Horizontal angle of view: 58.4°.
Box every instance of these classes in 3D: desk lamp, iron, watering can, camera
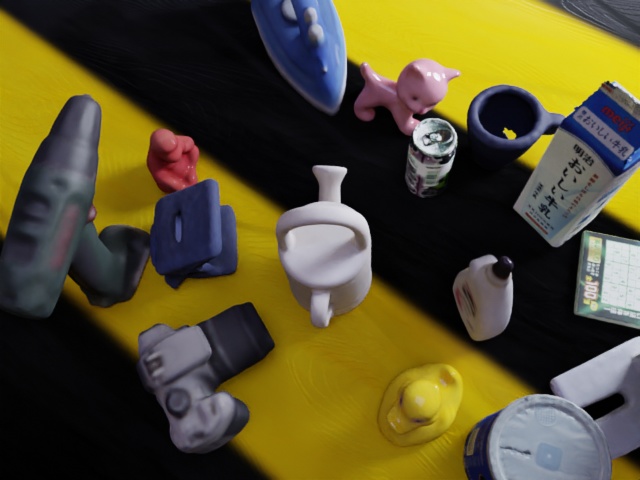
[{"bbox_3d":[0.356,0.123,0.532,0.203,0.214,0.118,-25,68,-6],"label":"desk lamp"},{"bbox_3d":[-0.024,-0.310,0.779,0.118,0.141,0.258,-19,67,-4],"label":"iron"},{"bbox_3d":[0.003,0.002,0.618,0.101,0.194,0.172,-18,67,-3],"label":"watering can"},{"bbox_3d":[-0.115,0.136,0.622,0.137,0.101,0.143,-29,68,-8],"label":"camera"}]

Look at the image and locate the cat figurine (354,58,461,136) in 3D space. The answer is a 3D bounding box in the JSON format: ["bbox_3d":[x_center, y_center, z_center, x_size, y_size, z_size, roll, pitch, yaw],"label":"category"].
[{"bbox_3d":[0.109,-0.197,0.735,0.127,0.118,0.067,19,70,12],"label":"cat figurine"}]

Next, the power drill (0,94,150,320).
[{"bbox_3d":[-0.264,-0.014,0.636,0.075,0.208,0.230,11,69,9],"label":"power drill"}]

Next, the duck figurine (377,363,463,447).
[{"bbox_3d":[0.107,0.168,0.600,0.105,0.086,0.077,-38,70,-11],"label":"duck figurine"}]

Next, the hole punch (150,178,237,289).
[{"bbox_3d":[-0.157,-0.008,0.690,0.101,0.091,0.108,-8,67,1],"label":"hole punch"}]

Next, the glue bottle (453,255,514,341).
[{"bbox_3d":[0.175,0.051,0.597,0.037,0.173,0.078,-19,67,-4],"label":"glue bottle"}]

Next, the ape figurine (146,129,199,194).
[{"bbox_3d":[-0.192,-0.107,0.733,0.076,0.092,0.078,34,74,17],"label":"ape figurine"}]

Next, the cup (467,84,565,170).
[{"bbox_3d":[0.236,-0.129,0.710,0.117,0.095,0.091,3,68,5],"label":"cup"}]
